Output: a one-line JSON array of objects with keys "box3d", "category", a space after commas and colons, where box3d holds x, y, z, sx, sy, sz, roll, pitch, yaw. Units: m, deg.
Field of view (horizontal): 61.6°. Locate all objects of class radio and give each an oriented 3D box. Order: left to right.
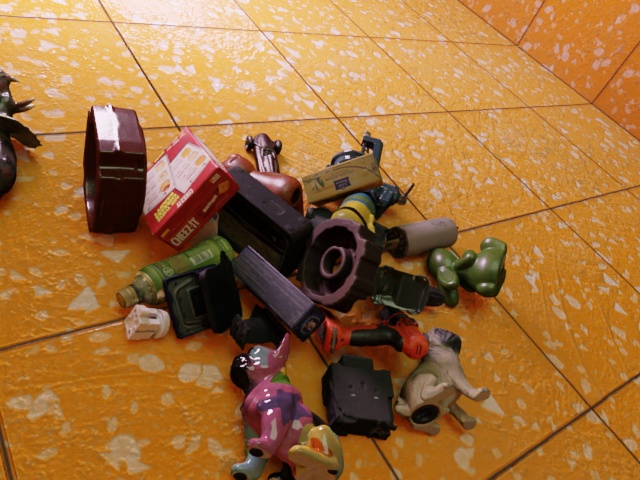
[{"box3d": [-0.129, -0.036, 1.067, 0.230, 0.131, 0.073, 38, 40, 14], "category": "radio"}]

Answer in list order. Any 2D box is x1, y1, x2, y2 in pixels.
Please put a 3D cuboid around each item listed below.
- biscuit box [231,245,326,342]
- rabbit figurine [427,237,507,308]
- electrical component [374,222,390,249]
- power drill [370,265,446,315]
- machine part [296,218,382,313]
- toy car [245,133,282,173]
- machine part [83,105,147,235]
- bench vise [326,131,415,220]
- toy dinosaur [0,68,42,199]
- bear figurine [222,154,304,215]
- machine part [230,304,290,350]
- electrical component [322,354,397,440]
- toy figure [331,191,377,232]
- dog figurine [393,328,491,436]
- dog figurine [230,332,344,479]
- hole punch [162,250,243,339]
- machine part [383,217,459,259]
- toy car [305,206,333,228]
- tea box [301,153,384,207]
[{"box3d": [-0.081, 0.093, 0.962, 0.063, 0.059, 0.203, -46, 54, -9], "category": "biscuit box"}, {"box3d": [0.317, 0.076, 1.201, 0.170, 0.121, 0.159, 11, 49, 29], "category": "rabbit figurine"}, {"box3d": [0.107, 0.020, 1.169, 0.048, 0.074, 0.119, 26, 37, 1], "category": "electrical component"}, {"box3d": [0.157, 0.092, 1.050, 0.232, 0.086, 0.207, 16, 4, 0], "category": "power drill"}, {"box3d": [0.034, 0.045, 0.980, 0.056, 0.179, 0.179, 25, 34, -39], "category": "machine part"}, {"box3d": [-0.127, -0.188, 1.292, 0.089, 0.053, 0.202, 8, 43, -23], "category": "toy car"}, {"box3d": [-0.378, -0.126, 0.986, 0.087, 0.200, 0.202, -2, 47, -30], "category": "machine part"}, {"box3d": [0.122, -0.175, 1.337, 0.224, 0.128, 0.240, 11, 56, 4], "category": "bench vise"}, {"box3d": [-0.611, -0.136, 0.955, 0.192, 0.131, 0.405, 3, 52, -23], "category": "toy dinosaur"}, {"box3d": [-0.139, -0.104, 1.170, 0.196, 0.131, 0.120, 17, 37, 18], "category": "bear figurine"}, {"box3d": [-0.107, 0.150, 0.926, 0.084, 0.039, 0.139, 48, 15, 16], "category": "machine part"}, {"box3d": [0.064, 0.261, 0.910, 0.115, 0.058, 0.134, 12, 43, -18], "category": "electrical component"}, {"box3d": [0.071, -0.049, 1.146, 0.089, 0.082, 0.180, 41, 35, -11], "category": "toy figure"}, {"box3d": [0.194, 0.241, 0.981, 0.172, 0.121, 0.191, 11, 29, -21], "category": "dog figurine"}, {"box3d": [-0.052, 0.254, 0.826, 0.191, 0.108, 0.219, 16, 39, -9], "category": "dog figurine"}, {"box3d": [-0.195, 0.100, 0.909, 0.116, 0.092, 0.142, -23, 98, -71], "category": "hole punch"}, {"box3d": [0.241, -0.007, 1.261, 0.243, 0.079, 0.079, -10, 52, -33], "category": "machine part"}, {"box3d": [-0.002, -0.003, 1.157, 0.073, 0.056, 0.202, 12, 41, -6], "category": "toy car"}, {"box3d": [0.053, -0.133, 1.217, 0.098, 0.170, 0.068, 5, 67, -78], "category": "tea box"}]
